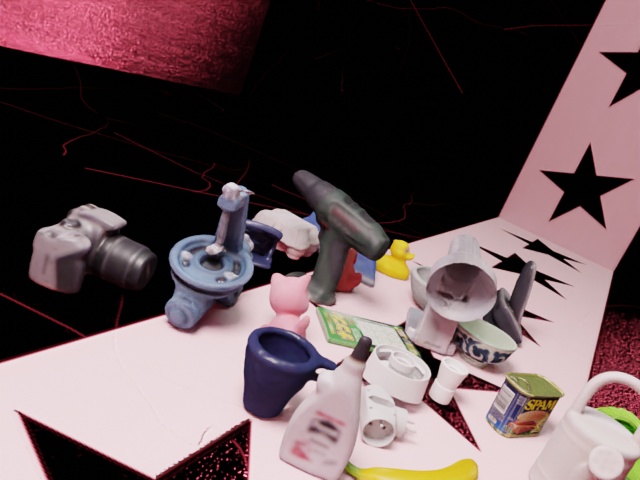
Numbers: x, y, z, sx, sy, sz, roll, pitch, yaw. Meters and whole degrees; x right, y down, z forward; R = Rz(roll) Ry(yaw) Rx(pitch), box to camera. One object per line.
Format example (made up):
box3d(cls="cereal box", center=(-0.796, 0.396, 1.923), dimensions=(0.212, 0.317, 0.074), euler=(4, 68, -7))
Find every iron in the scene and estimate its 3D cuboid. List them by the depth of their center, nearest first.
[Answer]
box3d(cls="iron", center=(0.069, -0.016, 1.320), dimensions=(0.119, 0.141, 0.257), euler=(6, 23, -41))

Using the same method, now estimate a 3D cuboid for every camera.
box3d(cls="camera", center=(-0.314, 0.017, 0.826), dimensions=(0.136, 0.101, 0.143), euler=(23, 17, 5))

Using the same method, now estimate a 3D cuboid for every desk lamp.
box3d(cls="desk lamp", center=(0.237, 0.100, 1.054), dimensions=(0.118, 0.213, 0.203), euler=(23, 17, 3))

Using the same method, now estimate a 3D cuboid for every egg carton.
box3d(cls="egg carton", center=(-0.075, -0.016, 1.269), dimensions=(0.150, 0.069, 0.107), euler=(29, 19, 22))

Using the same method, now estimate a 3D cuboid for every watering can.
box3d(cls="watering can", center=(0.364, 0.265, 0.745), dimensions=(0.101, 0.194, 0.173), euler=(21, 17, -2))

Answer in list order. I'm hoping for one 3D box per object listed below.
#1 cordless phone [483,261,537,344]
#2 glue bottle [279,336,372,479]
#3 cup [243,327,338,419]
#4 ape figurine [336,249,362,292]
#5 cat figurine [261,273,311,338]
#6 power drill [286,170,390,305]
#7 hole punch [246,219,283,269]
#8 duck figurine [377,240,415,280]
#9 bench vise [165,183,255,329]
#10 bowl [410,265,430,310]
box3d(cls="cordless phone", center=(0.439, 0.125, 1.271), dimensions=(0.094, 0.185, 0.148), euler=(24, 17, 7))
box3d(cls="glue bottle", center=(0.018, 0.177, 0.623), dimensions=(0.078, 0.173, 0.037), euler=(22, 17, 0))
box3d(cls="cup", center=(-0.045, 0.171, 0.700), dimensions=(0.118, 0.095, 0.091), euler=(18, 17, -11))
box3d(cls="ape figurine", center=(0.051, 0.055, 1.169), dimensions=(0.077, 0.092, 0.076), euler=(34, 21, 34))
box3d(cls="cat figurine", center=(-0.043, 0.107, 0.856), dimensions=(0.067, 0.118, 0.127), euler=(14, 19, -24))
box3d(cls="power drill", center=(0.010, 0.004, 1.076), dimensions=(0.229, 0.208, 0.076), euler=(29, 19, 23))
box3d(cls="hole punch", center=(-0.136, -0.007, 1.131), dimensions=(0.109, 0.091, 0.101), euler=(17, 18, -15))
box3d(cls="duck figurine", center=(0.179, 0.039, 1.383), dimensions=(0.104, 0.086, 0.077), euler=(22, 17, 1))
box3d(cls="bench vise", center=(-0.151, 0.005, 0.858), dimensions=(0.121, 0.220, 0.207), euler=(19, 17, -9))
box3d(cls="bowl", center=(0.263, 0.125, 1.246), dimensions=(0.167, 0.075, 0.167), euler=(20, 17, -6))
